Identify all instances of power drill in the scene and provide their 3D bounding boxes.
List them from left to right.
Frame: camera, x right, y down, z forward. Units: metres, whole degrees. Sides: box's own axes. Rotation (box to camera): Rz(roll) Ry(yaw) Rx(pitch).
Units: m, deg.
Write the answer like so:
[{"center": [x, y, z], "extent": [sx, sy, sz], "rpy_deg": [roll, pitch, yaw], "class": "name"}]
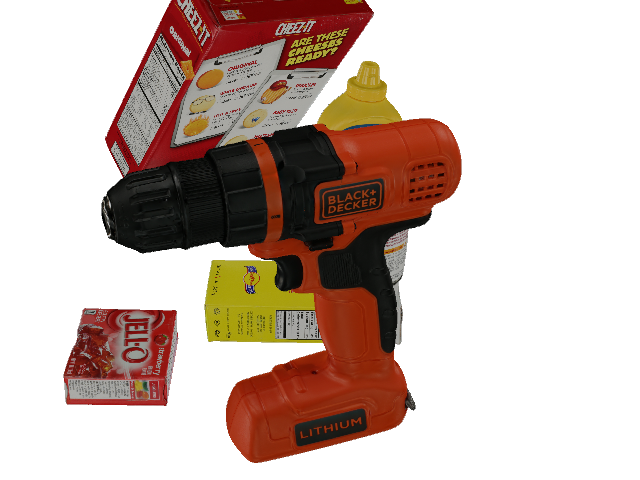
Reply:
[{"center": [-0.017, 0.030, 0.568], "extent": [0.184, 0.188, 0.057], "rpy_deg": [-10, 36, -15], "class": "power drill"}]

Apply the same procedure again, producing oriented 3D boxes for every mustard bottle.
[{"center": [0.039, -0.095, 1.117], "extent": [0.096, 0.192, 0.058], "rpy_deg": [-4, 31, -20], "class": "mustard bottle"}]

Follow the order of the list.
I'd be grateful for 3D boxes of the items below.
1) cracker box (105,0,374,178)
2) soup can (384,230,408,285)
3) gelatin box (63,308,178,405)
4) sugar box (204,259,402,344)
[{"center": [-0.077, -0.142, 0.930], "extent": [0.163, 0.072, 0.214], "rpy_deg": [-15, -25, -39], "class": "cracker box"}, {"center": [0.033, -0.022, 0.794], "extent": [0.068, 0.102, 0.068], "rpy_deg": [2, 26, -1], "class": "soup can"}, {"center": [-0.146, 0.085, 0.794], "extent": [0.073, 0.030, 0.089], "rpy_deg": [1, 30, -2], "class": "gelatin box"}, {"center": [-0.015, 0.055, 0.984], "extent": [0.176, 0.048, 0.093], "rpy_deg": [-2, 26, -1], "class": "sugar box"}]
